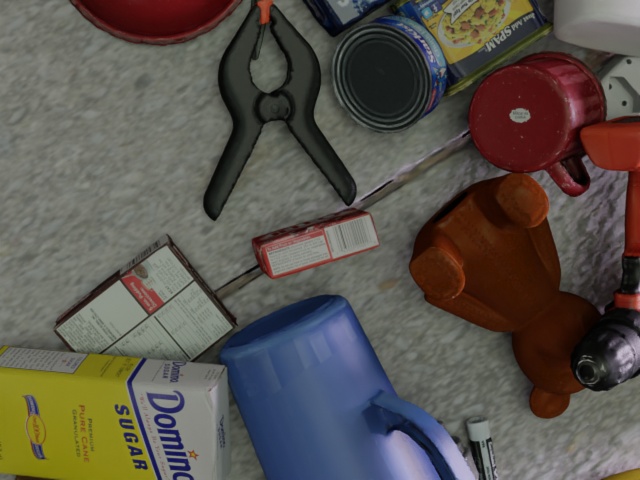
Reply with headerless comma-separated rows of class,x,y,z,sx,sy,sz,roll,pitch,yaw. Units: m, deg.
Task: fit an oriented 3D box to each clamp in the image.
clamp,-0.045,-0.095,0.821,0.120,0.039,0.171,-16,100,-12

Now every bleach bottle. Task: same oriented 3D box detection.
bleach bottle,0.232,-0.273,0.817,0.102,0.068,0.251,7,80,-18

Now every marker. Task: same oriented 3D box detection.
marker,0.141,0.208,0.891,0.020,0.020,0.121,-12,97,-8

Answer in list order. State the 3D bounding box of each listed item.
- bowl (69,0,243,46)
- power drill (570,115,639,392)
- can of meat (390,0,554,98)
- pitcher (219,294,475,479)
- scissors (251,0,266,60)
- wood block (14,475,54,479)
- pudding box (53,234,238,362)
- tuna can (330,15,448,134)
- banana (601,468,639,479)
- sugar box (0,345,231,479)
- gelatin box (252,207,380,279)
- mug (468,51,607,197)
bowl,-0.123,-0.225,0.778,0.162,0.055,0.162,0,98,-2
power drill,0.230,0.005,0.790,0.057,0.184,0.188,4,105,34
can of meat,0.117,-0.173,0.829,0.102,0.057,0.084,-34,98,-4
pitcher,0.026,0.167,0.810,0.149,0.145,0.243,-24,96,-2
scissors,-0.056,-0.249,0.815,0.096,0.016,0.202,21,98,-4
wood block,-0.157,0.264,0.815,0.206,0.091,0.090,27,91,-10
pudding box,-0.134,0.065,0.824,0.113,0.039,0.090,-38,102,-1
tuna can,0.053,-0.126,0.811,0.086,0.033,0.086,15,121,27
banana,0.253,0.231,0.902,0.197,0.037,0.069,-11,98,-8
sugar box,-0.156,0.134,0.789,0.176,0.048,0.093,4,113,12
gelatin box,-0.006,0.001,0.819,0.089,0.073,0.030,-17,97,-6
mug,0.168,-0.085,0.811,0.093,0.081,0.117,-29,87,30
